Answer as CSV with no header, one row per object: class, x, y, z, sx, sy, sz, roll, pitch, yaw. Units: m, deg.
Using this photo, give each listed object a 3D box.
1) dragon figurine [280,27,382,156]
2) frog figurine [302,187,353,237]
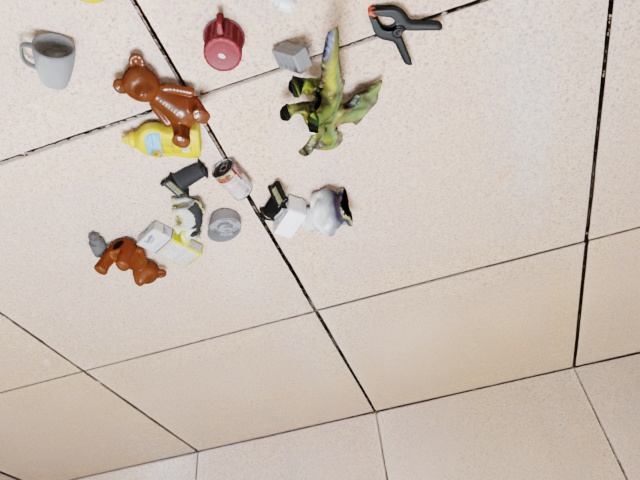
dragon figurine,0.047,-0.334,1.212,0.245,0.123,0.401,-26,161,-35
frog figurine,0.005,-0.076,1.502,0.158,0.124,0.136,-16,104,22
